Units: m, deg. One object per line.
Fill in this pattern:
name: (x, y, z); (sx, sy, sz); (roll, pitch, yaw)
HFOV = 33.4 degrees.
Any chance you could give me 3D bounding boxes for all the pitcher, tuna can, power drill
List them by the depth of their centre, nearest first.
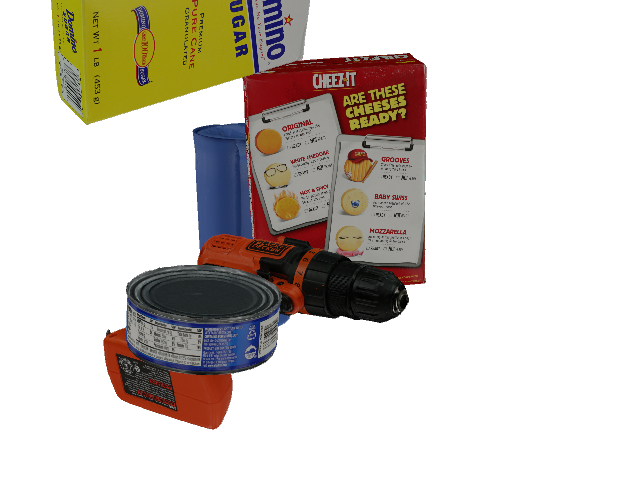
tuna can: (-0.065, 0.043, 0.593); (0.086, 0.034, 0.086); (5, 17, -2)
power drill: (-0.051, 0.061, 0.786); (0.185, 0.057, 0.187); (9, 31, 32)
pitcher: (-0.087, -0.016, 1.276); (0.145, 0.243, 0.148); (12, 17, 38)

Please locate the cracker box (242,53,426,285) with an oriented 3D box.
cracker box: (0.013, -0.061, 0.999); (0.164, 0.214, 0.072); (-5, 20, -7)

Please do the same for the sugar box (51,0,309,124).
sugar box: (-0.085, -0.144, 0.689); (0.175, 0.093, 0.048); (-22, 47, -31)
